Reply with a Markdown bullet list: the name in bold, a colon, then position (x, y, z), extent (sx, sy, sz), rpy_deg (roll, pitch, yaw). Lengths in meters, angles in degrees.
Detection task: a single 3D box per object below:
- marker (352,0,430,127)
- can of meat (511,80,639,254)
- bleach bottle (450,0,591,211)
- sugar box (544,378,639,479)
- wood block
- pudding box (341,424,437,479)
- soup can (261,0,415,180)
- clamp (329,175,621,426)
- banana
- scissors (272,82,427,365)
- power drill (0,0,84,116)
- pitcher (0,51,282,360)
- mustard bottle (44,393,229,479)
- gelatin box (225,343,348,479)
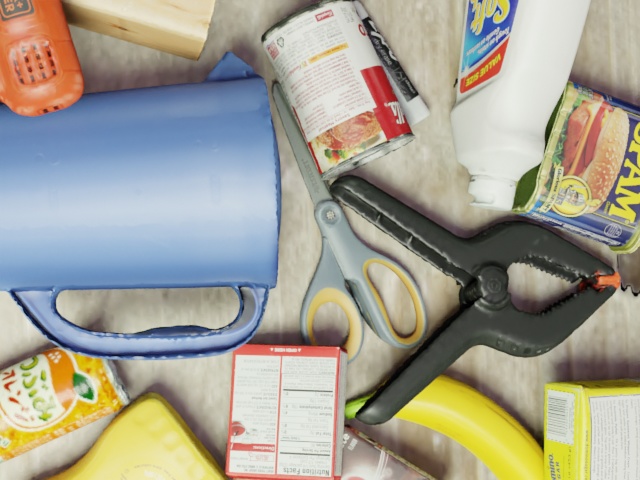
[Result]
- **marker**: position (0.036, -0.133, 0.731), extent (0.020, 0.020, 0.121), rpy_deg (-33, 95, -8)
- **can of meat**: position (0.188, -0.052, 0.738), extent (0.084, 0.057, 0.102), rpy_deg (19, 87, -6)
- **bleach bottle**: position (0.137, -0.145, 0.705), extent (0.068, 0.103, 0.251), rpy_deg (10, 88, -27)
- **sugar box**: position (0.238, 0.142, 0.735), extent (0.176, 0.048, 0.093), rpy_deg (2, 89, -26)
- **wood block**: position (-0.162, -0.187, 0.662), extent (0.206, 0.091, 0.090), rpy_deg (15, 89, -9)
- **pudding box**: position (0.025, 0.193, 0.712), extent (0.090, 0.039, 0.113), rpy_deg (31, 84, 7)
- **soup can**: position (0.011, -0.099, 0.699), extent (0.068, 0.068, 0.102), rpy_deg (-24, 88, -9)
- **clamp**: position (0.106, 0.044, 0.721), extent (0.209, 0.036, 0.164), rpy_deg (5, 77, -17)
- **banana**: position (0.113, 0.147, 0.738), extent (0.197, 0.037, 0.070), rpy_deg (36, 119, -5)
- **scissors**: position (-0.005, 0.001, 0.726), extent (0.096, 0.016, 0.201), rpy_deg (-38, 96, -10)
- **power drill**: position (-0.239, -0.139, 0.577), extent (0.187, 0.057, 0.184), rpy_deg (-18, 92, -6)
- **pitcher**: position (-0.144, -0.018, 0.649), extent (0.242, 0.149, 0.145), rpy_deg (-4, 130, -6)
- **mustard bottle**: position (-0.153, 0.191, 0.682), extent (0.191, 0.058, 0.096), rpy_deg (-38, 98, -7)
- **gelatin box**: position (-0.021, 0.113, 0.699), extent (0.073, 0.030, 0.089), rpy_deg (0, 79, 14)
